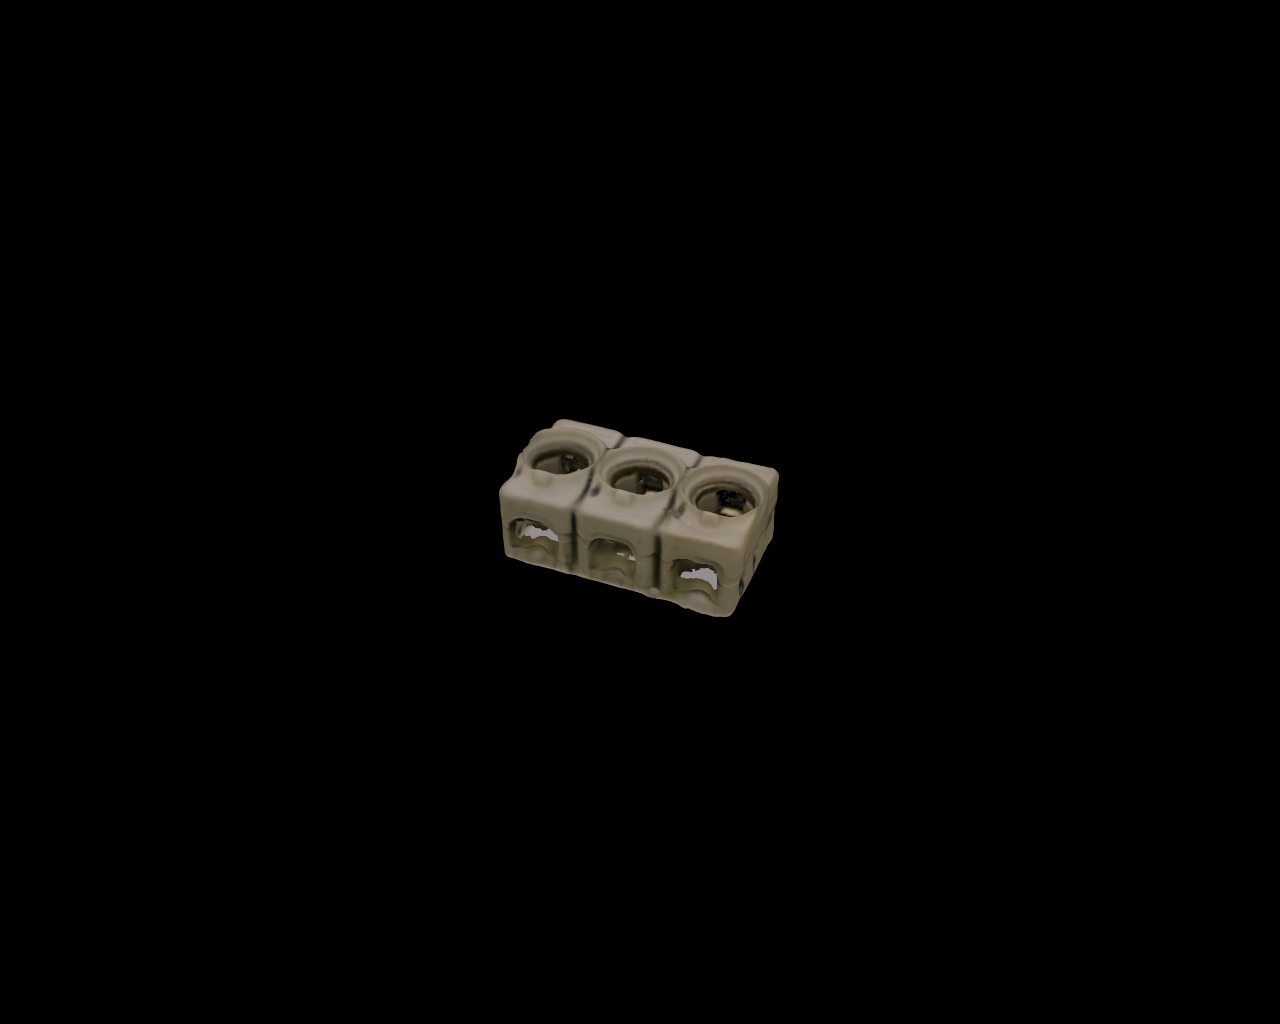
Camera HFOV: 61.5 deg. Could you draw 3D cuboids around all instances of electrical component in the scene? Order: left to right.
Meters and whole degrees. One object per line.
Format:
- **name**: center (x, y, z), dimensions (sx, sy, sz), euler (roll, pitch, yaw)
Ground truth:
- **electrical component**: center (0.001, -0.003, 0.650), dimensions (0.150, 0.061, 0.090), euler (14, 40, 17)
